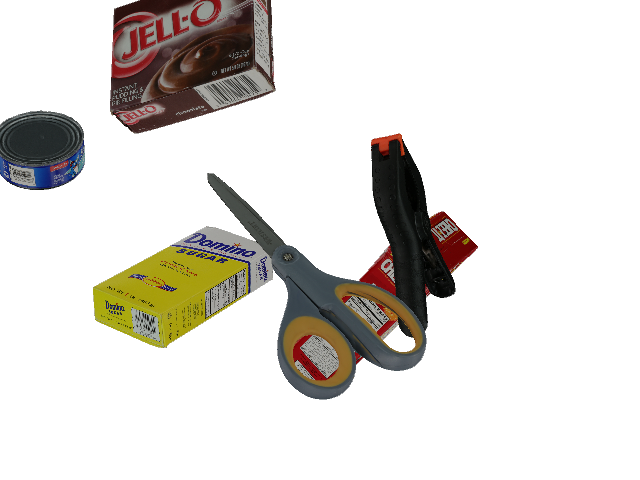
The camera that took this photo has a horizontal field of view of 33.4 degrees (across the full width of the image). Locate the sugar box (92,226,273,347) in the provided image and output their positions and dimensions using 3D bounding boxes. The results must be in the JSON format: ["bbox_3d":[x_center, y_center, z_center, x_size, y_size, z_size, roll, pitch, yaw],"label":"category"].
[{"bbox_3d":[-0.136,0.042,1.086,0.093,0.048,0.175,19,34,29],"label":"sugar box"}]

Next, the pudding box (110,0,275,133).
[{"bbox_3d":[-0.088,-0.131,0.734,0.114,0.090,0.039,-13,-28,17],"label":"pudding box"}]

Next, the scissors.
[{"bbox_3d":[-0.027,0.028,0.662,0.202,0.016,0.096,32,54,25],"label":"scissors"}]

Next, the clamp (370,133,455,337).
[{"bbox_3d":[0.075,-0.003,0.924,0.039,0.171,0.120,-15,18,19],"label":"clamp"}]

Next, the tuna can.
[{"bbox_3d":[-0.271,-0.087,1.032,0.086,0.034,0.086,3,42,-3],"label":"tuna can"}]

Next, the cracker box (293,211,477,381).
[{"bbox_3d":[0.069,0.072,1.265,0.214,0.072,0.164,-47,-8,31],"label":"cracker box"}]
